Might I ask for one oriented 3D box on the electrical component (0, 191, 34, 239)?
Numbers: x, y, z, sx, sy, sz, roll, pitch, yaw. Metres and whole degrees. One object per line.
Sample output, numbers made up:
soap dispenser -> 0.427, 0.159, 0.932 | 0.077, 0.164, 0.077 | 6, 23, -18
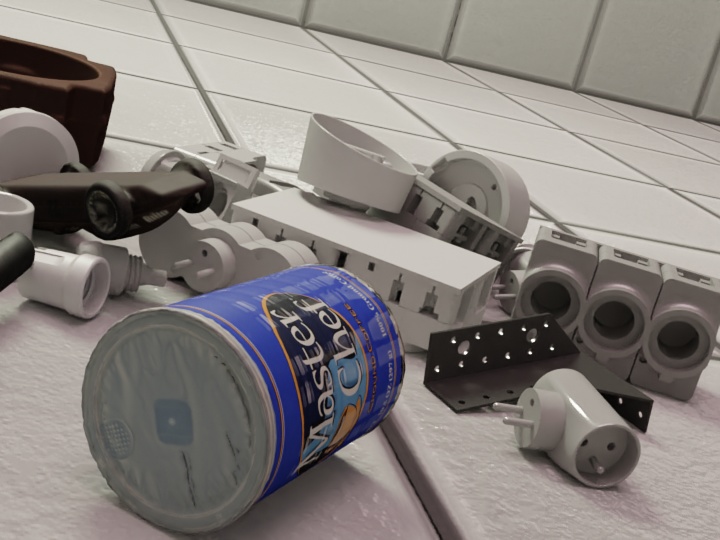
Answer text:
electrical component -> -0.246, -0.024, 0.717 | 0.055, 0.047, 0.055 | 14, 17, -4

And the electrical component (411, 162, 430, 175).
electrical component -> 0.063, -0.076, 1.124 | 0.095, 0.059, 0.053 | 7, 19, -25

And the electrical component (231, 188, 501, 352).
electrical component -> 0.000, 0.000, 0.829 | 0.186, 0.060, 0.105 | 21, 18, 18

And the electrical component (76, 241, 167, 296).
electrical component -> -0.163, 0.001, 0.732 | 0.061, 0.035, 0.035 | 11, 17, -22

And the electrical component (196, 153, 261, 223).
electrical component -> -0.108, -0.048, 0.875 | 0.042, 0.081, 0.064 | 26, -2, 31

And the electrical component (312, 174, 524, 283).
electrical component -> 0.041, -0.057, 0.976 | 0.186, 0.060, 0.105 | 37, 10, 39

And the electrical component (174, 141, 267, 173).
electrical component -> -0.130, -0.086, 1.005 | 0.056, 0.050, 0.089 | 22, 19, 21

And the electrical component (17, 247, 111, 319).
electrical component -> -0.189, 0.007, 0.685 | 0.046, 0.040, 0.040 | 13, 16, 12

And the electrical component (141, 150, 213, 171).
electrical component -> -0.153, -0.069, 0.922 | 0.057, 0.058, 0.078 | 26, 20, 22

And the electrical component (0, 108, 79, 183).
electrical component -> -0.267, -0.088, 0.850 | 0.080, 0.080, 0.051 | 5, 15, -30

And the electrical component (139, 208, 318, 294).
electrical component -> -0.103, -0.005, 0.769 | 0.138, 0.052, 0.074 | 22, 18, 22

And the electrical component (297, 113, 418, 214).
electrical component -> -0.002, -0.086, 0.887 | 0.099, 0.064, 0.099 | 19, 6, -2

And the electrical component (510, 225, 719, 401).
electrical component -> 0.199, 0.033, 0.843 | 0.150, 0.089, 0.061 | 17, 17, 8

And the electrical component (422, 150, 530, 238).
electrical component -> 0.113, -0.059, 1.042 | 0.108, 0.108, 0.060 | 27, 15, 35

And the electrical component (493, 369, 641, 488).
electrical component -> 0.121, 0.094, 0.665 | 0.079, 0.043, 0.077 | 11, 17, -16

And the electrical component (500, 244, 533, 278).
electrical component -> 0.155, -0.004, 1.009 | 0.044, 0.044, 0.065 | 18, 12, 9

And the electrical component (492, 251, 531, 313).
electrical component -> 0.146, 0.018, 0.924 | 0.079, 0.043, 0.077 | 0, 25, -21

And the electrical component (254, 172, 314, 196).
electrical component -> -0.063, -0.055, 0.980 | 0.077, 0.043, 0.079 | 29, 16, 38
